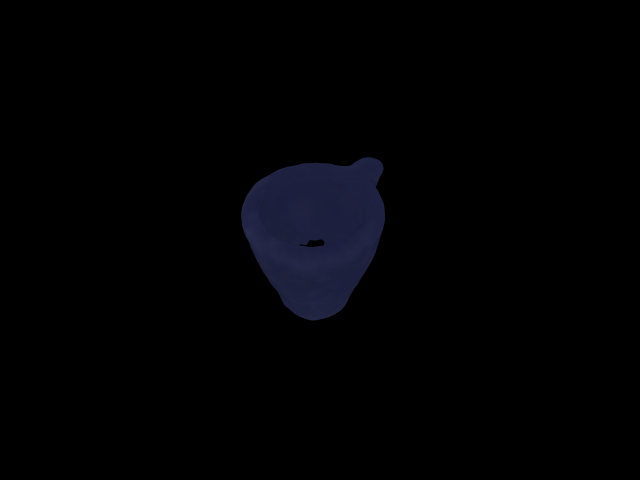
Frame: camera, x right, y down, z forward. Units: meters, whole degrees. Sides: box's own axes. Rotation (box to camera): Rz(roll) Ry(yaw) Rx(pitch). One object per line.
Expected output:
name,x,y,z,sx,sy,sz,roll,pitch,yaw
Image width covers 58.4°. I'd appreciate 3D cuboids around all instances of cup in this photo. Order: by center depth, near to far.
cup,0.004,0.001,0.400,0.091,0.095,0.118,30,54,25
